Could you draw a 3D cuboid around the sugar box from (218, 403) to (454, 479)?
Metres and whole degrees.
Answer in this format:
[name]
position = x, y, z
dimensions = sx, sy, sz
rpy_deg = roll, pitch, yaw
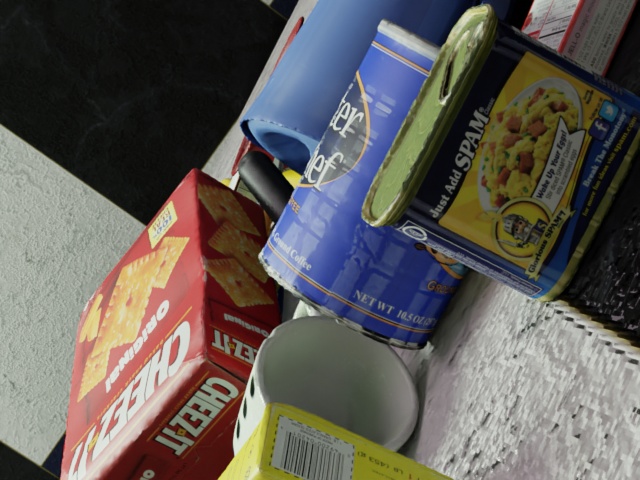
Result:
[sugar box]
position = -0.021, 0.152, 0.465
dimensions = 0.176, 0.093, 0.048
rpy_deg = -58, 11, 33

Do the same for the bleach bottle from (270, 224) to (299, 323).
[bleach bottle]
position = -0.014, 0.069, 0.727
dimensions = 0.103, 0.068, 0.251
rpy_deg = -57, 15, 16

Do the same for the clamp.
[clamp]
position = -0.005, 0.001, 0.704
dimensions = 0.039, 0.120, 0.171
rpy_deg = -54, 17, 14

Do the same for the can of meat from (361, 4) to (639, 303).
[can of meat]
position = 0.079, -0.035, 0.453
dimensions = 0.102, 0.084, 0.057
rpy_deg = -63, 10, 3

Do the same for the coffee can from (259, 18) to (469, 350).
[coffee can]
position = 0.045, -0.029, 0.557
dimensions = 0.140, 0.102, 0.103
rpy_deg = -62, 10, 11

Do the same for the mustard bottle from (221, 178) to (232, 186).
[mustard bottle]
position = -0.100, 0.039, 1.110
dimensions = 0.191, 0.096, 0.058
rpy_deg = -63, 11, 1

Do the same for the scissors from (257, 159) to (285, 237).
[scissors]
position = -0.049, -0.027, 0.851
dimensions = 0.096, 0.016, 0.202
rpy_deg = -49, 19, 19

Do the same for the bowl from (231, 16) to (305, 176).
[bowl]
position = -0.027, -0.124, 0.995
dimensions = 0.162, 0.055, 0.162
rpy_deg = -158, 91, -82

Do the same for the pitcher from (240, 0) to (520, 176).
[pitcher]
position = 0.064, -0.141, 0.701
dimensions = 0.243, 0.149, 0.145
rpy_deg = -62, -22, -8

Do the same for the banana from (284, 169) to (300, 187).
[banana]
position = -0.002, -0.044, 0.941
dimensions = 0.069, 0.037, 0.198
rpy_deg = -21, 10, -15

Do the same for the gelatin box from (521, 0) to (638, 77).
[gelatin box]
position = 0.134, -0.120, 0.542
dimensions = 0.073, 0.030, 0.089
rpy_deg = -159, 92, -79

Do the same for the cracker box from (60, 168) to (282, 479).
[cracker box]
position = -0.101, 0.075, 0.703
dimensions = 0.164, 0.072, 0.214
rpy_deg = -49, 26, 22

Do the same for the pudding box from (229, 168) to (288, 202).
[pudding box]
position = -0.048, -0.032, 1.049
dimensions = 0.039, 0.090, 0.113
rpy_deg = -52, 16, 46
